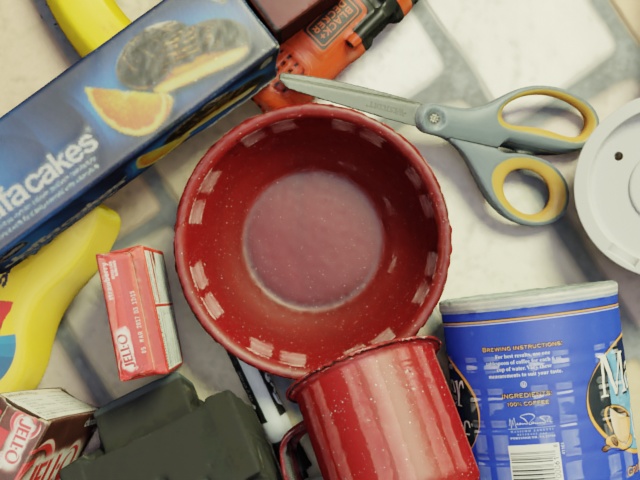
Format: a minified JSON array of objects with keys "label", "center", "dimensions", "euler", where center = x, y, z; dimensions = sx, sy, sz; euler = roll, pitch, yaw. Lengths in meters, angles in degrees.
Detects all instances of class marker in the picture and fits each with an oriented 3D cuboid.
[{"label":"marker","center":[-0.037,0.093,0.658],"dimensions":[0.020,0.020,0.121],"euler":[-25,88,-1]}]

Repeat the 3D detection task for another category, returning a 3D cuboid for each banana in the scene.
[{"label":"banana","center":[-0.136,-0.155,0.658],"dimensions":[0.069,0.037,0.198],"euler":[-38,84,6]}]

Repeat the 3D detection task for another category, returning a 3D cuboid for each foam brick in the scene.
[{"label":"foam brick","center":[-0.027,-0.157,0.599],"dimensions":[0.051,0.053,0.078],"euler":[-37,92,2]}]

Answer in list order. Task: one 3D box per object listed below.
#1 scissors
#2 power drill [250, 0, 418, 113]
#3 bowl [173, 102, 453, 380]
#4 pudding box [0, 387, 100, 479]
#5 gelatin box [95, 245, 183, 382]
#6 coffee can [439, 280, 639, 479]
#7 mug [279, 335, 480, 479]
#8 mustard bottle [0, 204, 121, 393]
[{"label":"scissors","center":[0.075,-0.054,0.648],"dimensions":[0.201,0.016,0.096],"euler":[-2,95,-12]},{"label":"power drill","center":[-0.022,-0.195,0.652],"dimensions":[0.187,0.057,0.184],"euler":[45,88,2]},{"label":"bowl","center":[-0.004,0.001,0.641],"dimensions":[0.162,0.055,0.162],"euler":[0,92,1]},{"label":"pudding box","center":[-0.172,0.132,0.609],"dimensions":[0.039,0.113,0.090],"euler":[29,87,4]},{"label":"gelatin box","center":[-0.105,0.043,0.625],"dimensions":[0.030,0.089,0.073],"euler":[-11,87,-1]},{"label":"coffee can","center":[0.128,0.099,0.616],"dimensions":[0.103,0.103,0.140],"euler":[-7,87,-1]},{"label":"mug","center":[0.027,0.113,0.592],"dimensions":[0.117,0.093,0.081],"euler":[-29,68,23]},{"label":"mustard bottle","center":[-0.202,0.049,0.638],"dimensions":[0.096,0.058,0.191],"euler":[26,88,17]}]
